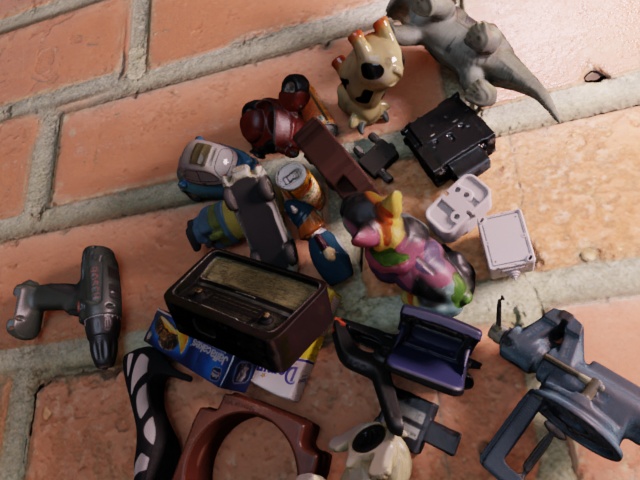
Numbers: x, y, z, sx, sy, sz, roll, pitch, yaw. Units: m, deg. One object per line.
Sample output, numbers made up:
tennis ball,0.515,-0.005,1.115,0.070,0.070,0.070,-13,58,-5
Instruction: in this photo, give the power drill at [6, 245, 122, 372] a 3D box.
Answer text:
power drill,-0.453,0.129,0.965,0.207,0.086,0.232,-13,65,18

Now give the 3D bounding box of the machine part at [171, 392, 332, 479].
machine part,-0.098,0.335,0.762,0.202,0.087,0.201,13,75,24

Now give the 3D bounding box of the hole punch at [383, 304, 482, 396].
hole punch,0.153,0.131,0.717,0.142,0.116,0.092,15,103,14

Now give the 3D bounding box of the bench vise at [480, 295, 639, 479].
bench vise,0.272,0.208,0.662,0.224,0.128,0.240,36,78,25

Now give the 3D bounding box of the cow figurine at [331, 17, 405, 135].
cow figurine,0.079,-0.254,0.873,0.085,0.195,0.127,-29,90,-17

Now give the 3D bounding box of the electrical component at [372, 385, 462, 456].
electrical component,0.134,0.250,0.733,0.119,0.047,0.075,16,77,23

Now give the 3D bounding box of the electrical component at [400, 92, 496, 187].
electrical component,0.210,-0.151,0.852,0.115,0.058,0.134,-35,63,6

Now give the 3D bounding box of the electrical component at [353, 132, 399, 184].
electrical component,0.101,-0.138,0.904,0.063,0.021,0.094,-41,62,0

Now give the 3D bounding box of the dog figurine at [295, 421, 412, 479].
dog figurine,0.082,0.345,0.682,0.172,0.121,0.190,-36,105,-10

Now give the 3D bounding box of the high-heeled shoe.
high-heeled shoe,-0.288,0.294,0.848,0.145,0.086,0.248,6,68,23

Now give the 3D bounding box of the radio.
radio,-0.109,0.097,0.784,0.230,0.073,0.131,13,42,33

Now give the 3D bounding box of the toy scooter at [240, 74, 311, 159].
toy scooter,-0.076,-0.192,0.932,0.184,0.075,0.135,-20,73,49

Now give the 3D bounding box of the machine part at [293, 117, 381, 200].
machine part,0.029,-0.108,0.839,0.056,0.179,0.179,-40,63,4

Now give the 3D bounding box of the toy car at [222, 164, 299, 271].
toy car,-0.091,-0.025,0.847,0.074,0.201,0.056,-15,25,11

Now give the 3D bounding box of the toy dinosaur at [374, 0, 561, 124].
toy dinosaur,0.234,-0.319,0.868,0.405,0.192,0.131,46,132,11

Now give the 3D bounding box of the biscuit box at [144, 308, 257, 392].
biscuit box,-0.188,0.170,0.842,0.203,0.062,0.059,16,79,38

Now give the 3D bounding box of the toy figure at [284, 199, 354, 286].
toy figure,-0.003,-0.002,0.847,0.058,0.064,0.154,-28,87,-38

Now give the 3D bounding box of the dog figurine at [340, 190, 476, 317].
dog figurine,0.117,0.016,0.733,0.108,0.219,0.192,-48,62,1

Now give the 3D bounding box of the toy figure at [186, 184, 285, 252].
toy figure,-0.143,-0.037,0.914,0.180,0.089,0.082,-17,71,10

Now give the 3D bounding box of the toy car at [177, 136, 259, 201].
toy car,-0.196,-0.129,0.960,0.162,0.102,0.109,12,76,25
